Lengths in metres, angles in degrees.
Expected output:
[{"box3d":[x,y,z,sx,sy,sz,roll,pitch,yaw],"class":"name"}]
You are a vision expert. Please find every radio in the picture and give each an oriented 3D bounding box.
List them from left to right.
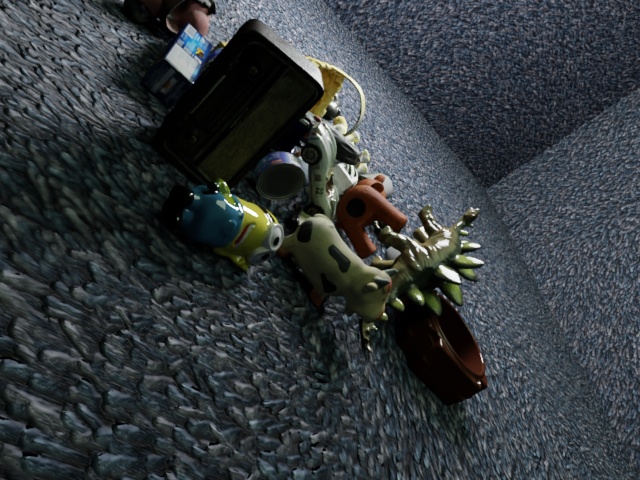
[{"box3d":[-0.116,-0.180,0.747,0.131,0.229,0.073,38,23,-24],"class":"radio"}]

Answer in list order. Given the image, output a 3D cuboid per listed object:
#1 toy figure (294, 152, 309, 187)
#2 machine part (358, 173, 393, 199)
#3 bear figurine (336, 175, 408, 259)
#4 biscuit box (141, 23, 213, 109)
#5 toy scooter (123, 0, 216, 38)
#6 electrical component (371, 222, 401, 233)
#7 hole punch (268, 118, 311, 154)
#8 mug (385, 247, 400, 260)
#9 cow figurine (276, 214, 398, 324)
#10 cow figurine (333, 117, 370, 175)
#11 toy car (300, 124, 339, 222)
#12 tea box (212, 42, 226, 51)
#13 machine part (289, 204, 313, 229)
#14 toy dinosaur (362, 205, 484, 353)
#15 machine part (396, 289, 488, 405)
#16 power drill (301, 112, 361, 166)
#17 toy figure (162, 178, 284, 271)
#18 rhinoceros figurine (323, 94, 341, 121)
[{"box3d":[-0.035,-0.142,1.070,0.154,0.058,0.064,-68,138,-65],"class":"toy figure"},{"box3d":[0.122,-0.122,1.314,0.079,0.079,0.243,56,22,5],"class":"machine part"},{"box3d":[0.100,-0.055,1.052,0.132,0.120,0.196,50,16,5],"class":"bear figurine"},{"box3d":[-0.233,-0.295,0.892,0.059,0.063,0.203,41,26,-26],"class":"biscuit box"},{"box3d":[-0.245,-0.421,0.954,0.075,0.135,0.184,58,22,13],"class":"toy scooter"},{"box3d":[0.155,-0.030,1.295,0.102,0.045,0.078,45,-4,-25],"class":"electrical component"},{"box3d":[-0.092,-0.186,0.975,0.142,0.092,0.116,29,-12,-11],"class":"hole punch"},{"box3d":[0.197,0.051,1.187,0.080,0.109,0.107,34,19,-47],"class":"mug"},{"box3d":[0.034,0.046,0.847,0.195,0.127,0.085,53,26,4],"class":"cow figurine"},{"box3d":[0.049,-0.230,1.330,0.068,0.098,0.167,102,-33,-57],"class":"cow figurine"},{"box3d":[0.003,-0.113,0.985,0.073,0.056,0.201,-60,152,-57],"class":"toy car"},{"box3d":[-0.158,-0.339,1.090,0.098,0.068,0.169,53,22,-2],"class":"tea box"},{"box3d":[-0.002,-0.003,0.962,0.138,0.039,0.084,43,16,-18],"class":"machine part"},{"box3d":[0.198,0.052,1.053,0.199,0.104,0.471,30,49,33],"class":"toy dinosaur"},{"box3d":[0.244,0.207,1.077,0.201,0.087,0.201,45,25,-17],"class":"machine part"},{"box3d":[-0.030,-0.244,1.067,0.232,0.086,0.207,36,5,26],"class":"power drill"},{"box3d":[-0.122,-0.027,0.710,0.180,0.082,0.089,24,39,-46],"class":"toy figure"},{"box3d":[-0.023,-0.390,1.427,0.190,0.073,0.112,41,36,-32],"class":"rhinoceros figurine"}]
